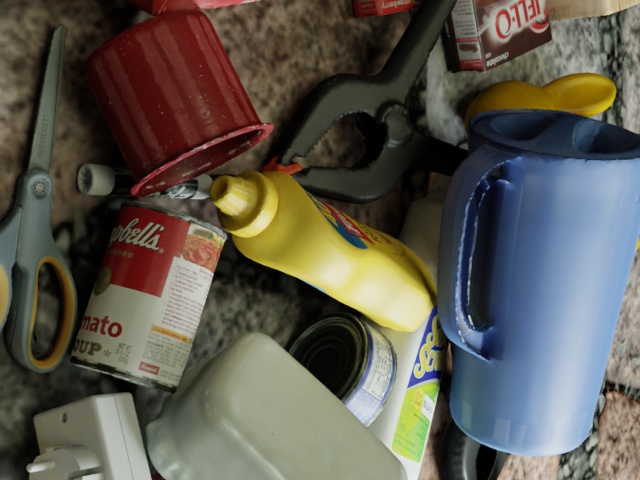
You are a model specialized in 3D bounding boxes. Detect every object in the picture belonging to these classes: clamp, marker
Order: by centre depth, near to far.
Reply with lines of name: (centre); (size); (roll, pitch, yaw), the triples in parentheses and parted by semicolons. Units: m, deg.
marker: (-0.098, -0.036, 0.679); (0.120, 0.020, 0.020); (1, 93, -45)
clamp: (0.048, -0.095, 0.781); (0.209, 0.036, 0.164); (-18, 98, -28)
clamp: (0.133, 0.145, 0.906); (0.120, 0.039, 0.171); (22, 78, -42)

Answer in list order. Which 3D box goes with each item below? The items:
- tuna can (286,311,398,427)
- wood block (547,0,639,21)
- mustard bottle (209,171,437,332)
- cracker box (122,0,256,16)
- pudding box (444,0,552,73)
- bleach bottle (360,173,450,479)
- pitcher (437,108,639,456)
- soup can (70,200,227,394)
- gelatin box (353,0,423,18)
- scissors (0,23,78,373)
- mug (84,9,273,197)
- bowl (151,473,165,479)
tuna can: (0.010, 0.094, 0.749); (0.033, 0.086, 0.086); (38, 67, -37)
wood block: (0.221, -0.301, 0.922); (0.090, 0.090, 0.206); (-25, 110, -40)
mustard bottle: (-0.004, 0.000, 0.709); (0.058, 0.096, 0.191); (-52, 138, 8)
cracker box: (-0.031, -0.236, 0.653); (0.213, 0.072, 0.164); (-23, 134, -42)
pudding box: (0.147, -0.196, 0.893); (0.113, 0.039, 0.090); (-29, 113, -40)
bleach bottle: (0.066, 0.062, 0.812); (0.102, 0.068, 0.251); (42, 62, -57)
pitcher: (0.153, 0.033, 0.777); (0.145, 0.149, 0.243); (-79, 174, -70)
soup can: (-0.103, 0.035, 0.645); (0.068, 0.069, 0.102); (27, 75, -42)
gelatin box: (0.060, -0.212, 0.812); (0.089, 0.030, 0.073); (-21, 108, -41)
scissors: (-0.178, -0.021, 0.604); (0.096, 0.016, 0.202); (-10, 100, -44)
mug: (-0.084, -0.082, 0.640); (0.081, 0.093, 0.117); (64, 11, 2)
bowl: (-0.077, 0.225, 0.664); (0.161, 0.055, 0.162); (-7, 105, -28)
